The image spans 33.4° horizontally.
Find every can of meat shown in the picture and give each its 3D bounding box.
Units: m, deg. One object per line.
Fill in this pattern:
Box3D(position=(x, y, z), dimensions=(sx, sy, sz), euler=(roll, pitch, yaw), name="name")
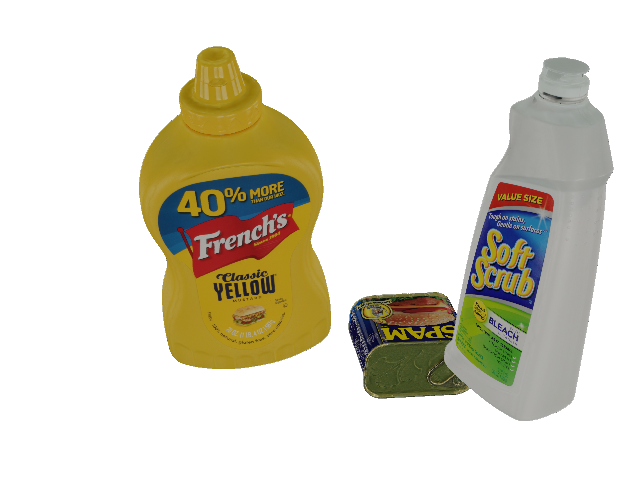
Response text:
Box3D(position=(0.080, 0.090, 0.945), dimensions=(0.102, 0.057, 0.084), euler=(-1, 30, -10), name="can of meat")

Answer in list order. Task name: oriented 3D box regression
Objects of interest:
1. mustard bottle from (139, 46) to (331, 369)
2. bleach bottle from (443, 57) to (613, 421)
Box3D(position=(-0.046, -0.016, 0.570), dimensions=(0.096, 0.192, 0.058), euler=(-7, 40, -5), name="mustard bottle")
Box3D(position=(0.144, -0.004, 0.728), dimensions=(0.068, 0.251, 0.103), euler=(-16, 34, -28), name="bleach bottle")
